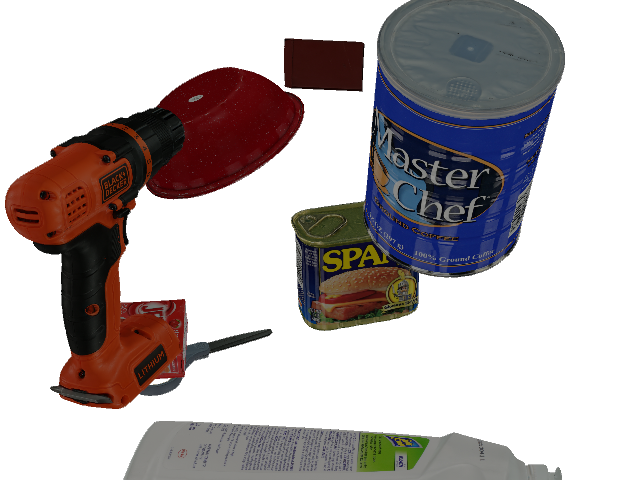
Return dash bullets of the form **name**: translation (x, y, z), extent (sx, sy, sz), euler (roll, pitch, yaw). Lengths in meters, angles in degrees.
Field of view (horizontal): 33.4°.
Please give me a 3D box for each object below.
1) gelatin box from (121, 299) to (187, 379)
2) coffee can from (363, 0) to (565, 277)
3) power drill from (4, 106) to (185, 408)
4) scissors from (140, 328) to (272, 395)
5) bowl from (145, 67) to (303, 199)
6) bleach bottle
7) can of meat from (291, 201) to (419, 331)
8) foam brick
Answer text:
- **gelatin box**: translation (-0.157, 0.087, 0.951), extent (0.073, 0.030, 0.089), euler (-3, 30, -3)
- **coffee can**: translation (0.080, -0.061, 0.634), extent (0.103, 0.103, 0.140), euler (0, -40, -2)
- **power drill**: translation (-0.146, 0.010, 0.765), extent (0.057, 0.188, 0.184), euler (6, 25, 24)
- **scissors**: translation (-0.133, 0.131, 1.161), extent (0.201, 0.016, 0.096), euler (-4, 28, -22)
- **bowl**: translation (-0.099, -0.108, 0.959), extent (0.162, 0.055, 0.162), euler (-20, 32, 13)
- **bleach bottle**: translation (0.016, 0.151, 0.633), extent (0.251, 0.068, 0.102), euler (0, 17, 4)
- **can of meat**: translation (0.030, 0.019, 0.854), extent (0.102, 0.084, 0.057), euler (-8, 30, -11)
- **foam brick**: translation (0.003, -0.184, 1.119), extent (0.078, 0.051, 0.053), euler (1, 11, -10)
